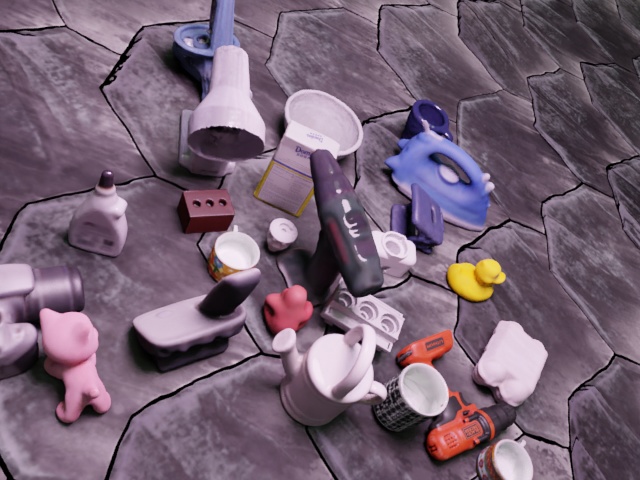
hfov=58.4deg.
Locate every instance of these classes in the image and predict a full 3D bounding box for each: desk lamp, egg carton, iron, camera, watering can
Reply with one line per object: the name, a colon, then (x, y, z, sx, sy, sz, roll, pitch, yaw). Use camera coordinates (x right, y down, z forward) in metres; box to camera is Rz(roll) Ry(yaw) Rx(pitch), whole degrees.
desk lamp: (-0.167, -0.197, 0.943, 0.118, 0.213, 0.203, 7, 55, -23)
egg carton: (0.338, 0.219, 1.019, 0.107, 0.069, 0.150, 41, 49, 3)
iron: (0.270, -0.132, 1.178, 0.258, 0.141, 0.119, 35, 49, -2)
camera: (-0.368, 0.083, 0.717, 0.137, 0.100, 0.143, -8, 62, -32)
watering can: (0.016, 0.181, 0.791, 0.173, 0.193, 0.101, 9, 54, -22)

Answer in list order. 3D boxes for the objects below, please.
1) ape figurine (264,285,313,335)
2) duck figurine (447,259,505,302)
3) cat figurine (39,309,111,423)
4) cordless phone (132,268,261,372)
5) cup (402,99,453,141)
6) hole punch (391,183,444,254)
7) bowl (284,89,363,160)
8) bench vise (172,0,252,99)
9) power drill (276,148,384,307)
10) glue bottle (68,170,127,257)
ape figurine: (-0.045, 0.102, 0.881, 0.078, 0.092, 0.076, 30, 49, -6)
duck figurine: (0.303, 0.067, 1.095, 0.105, 0.086, 0.077, 21, 51, -14)
cat figurine: (-0.298, 0.145, 0.700, 0.067, 0.117, 0.127, -16, 67, -35)
cordless phone: (-0.161, 0.091, 0.765, 0.148, 0.185, 0.094, -19, 68, -36)
cup: (0.233, -0.237, 1.263, 0.092, 0.095, 0.117, -33, 77, -39)
hole punch: (0.200, -0.044, 1.114, 0.101, 0.091, 0.108, 17, 52, -17)
bowl: (-0.003, -0.212, 1.133, 0.168, 0.074, 0.167, 14, 53, -19)
bench vise: (-0.174, -0.356, 1.046, 0.207, 0.219, 0.122, 40, 49, 3)
power drill: (0.008, 0.003, 0.901, 0.076, 0.208, 0.229, -14, 65, -34)
glue bottle: (-0.300, -0.040, 0.790, 0.078, 0.173, 0.037, 18, 51, -16)
